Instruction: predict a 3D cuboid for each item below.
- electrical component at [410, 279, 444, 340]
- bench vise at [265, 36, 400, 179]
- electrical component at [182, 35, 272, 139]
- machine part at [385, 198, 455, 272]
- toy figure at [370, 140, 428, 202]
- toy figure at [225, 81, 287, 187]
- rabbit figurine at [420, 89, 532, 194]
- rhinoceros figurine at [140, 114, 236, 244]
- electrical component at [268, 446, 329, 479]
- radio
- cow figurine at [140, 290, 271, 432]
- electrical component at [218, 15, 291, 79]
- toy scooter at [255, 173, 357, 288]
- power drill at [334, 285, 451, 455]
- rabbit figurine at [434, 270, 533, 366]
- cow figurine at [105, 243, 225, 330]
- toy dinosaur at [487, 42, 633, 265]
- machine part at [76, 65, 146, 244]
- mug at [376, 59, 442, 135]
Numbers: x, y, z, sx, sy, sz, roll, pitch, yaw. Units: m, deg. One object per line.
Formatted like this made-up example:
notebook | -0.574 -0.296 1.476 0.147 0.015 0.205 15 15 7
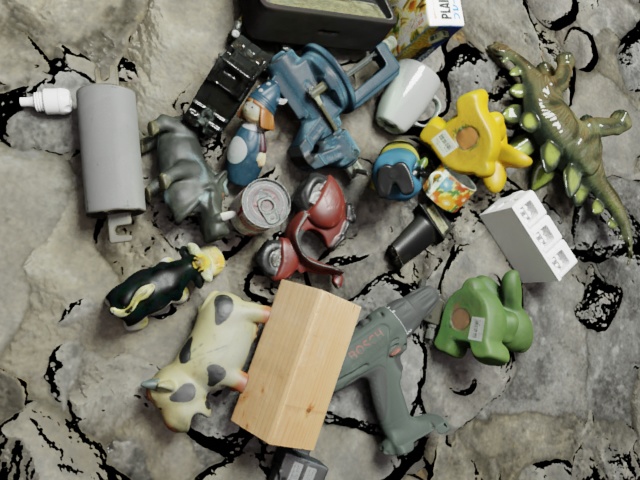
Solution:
electrical component | 0.175 0.113 0.887 0.063 0.021 0.094 20 76 -17
bench vise | 0.040 -0.220 0.827 0.240 0.129 0.223 -40 96 -12
electrical component | -0.126 -0.220 0.759 0.058 0.115 0.134 36 35 -14
machine part | 0.162 -0.007 0.890 0.139 0.039 0.084 -43 107 -21
toy figure | 0.120 -0.106 0.817 0.082 0.180 0.089 19 103 7
toy figure | -0.095 -0.154 0.774 0.064 0.058 0.154 20 108 3
rabbit figurine | 0.273 -0.166 0.891 0.162 0.122 0.173 47 29 9
rhinoceros figurine | -0.184 -0.084 0.751 0.112 0.073 0.190 -13 76 -41
electrical component | -0.029 0.326 0.775 0.075 0.048 0.119 30 76 -14
radio | -0.007 -0.369 0.825 0.229 0.073 0.131 -5 69 -29
cow figurine | -0.158 0.162 0.727 0.127 0.085 0.195 24 72 -12
electrical component | -0.098 -0.296 0.825 0.102 0.045 0.078 16 77 -18
toy scooter | -0.002 -0.002 0.810 0.135 0.075 0.184 33 77 -13
power drill | 0.122 0.204 0.822 0.232 0.086 0.207 -25 97 -15
rabbit figurine | 0.286 0.132 0.895 0.170 0.121 0.159 18 70 -35
cow figurine | -0.202 0.052 0.719 0.167 0.098 0.068 -33 89 -20
toy dinosaur | 0.455 -0.174 0.985 0.198 0.105 0.471 -41 89 -12
machine part | -0.281 -0.116 0.721 0.079 0.079 0.243 -5 86 -20
mug | 0.147 -0.225 0.894 0.109 0.081 0.107 35 83 -29
